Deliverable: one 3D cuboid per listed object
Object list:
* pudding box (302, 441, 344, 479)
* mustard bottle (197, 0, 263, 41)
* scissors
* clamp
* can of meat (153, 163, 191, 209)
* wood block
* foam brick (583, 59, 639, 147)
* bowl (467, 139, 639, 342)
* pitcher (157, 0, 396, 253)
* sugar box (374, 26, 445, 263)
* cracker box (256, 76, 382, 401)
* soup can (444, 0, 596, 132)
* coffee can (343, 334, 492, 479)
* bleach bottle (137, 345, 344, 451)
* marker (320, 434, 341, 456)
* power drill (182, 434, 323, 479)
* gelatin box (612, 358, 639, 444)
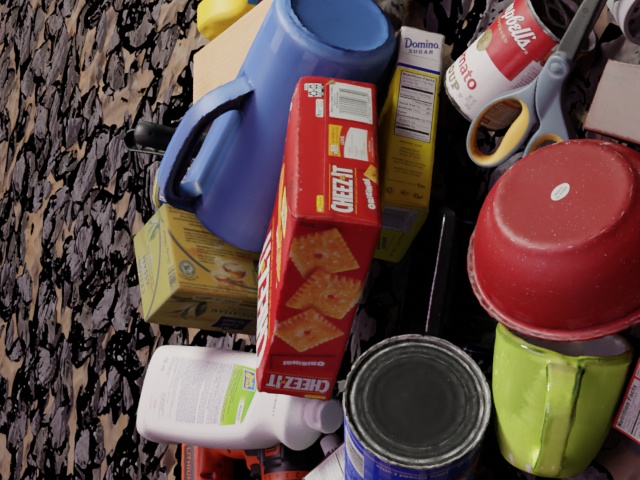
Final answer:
[{"bbox_3d":[0.045,0.208,0.899,0.114,0.039,0.090,-44,46,21],"label":"pudding box"},{"bbox_3d":[-0.041,-0.255,1.102,0.192,0.096,0.058,-24,60,50],"label":"mustard bottle"},{"bbox_3d":[0.181,-0.107,0.766,0.096,0.016,0.202,47,134,3],"label":"scissors"},{"bbox_3d":[-0.127,-0.096,1.128,0.120,0.171,0.039,20,97,65],"label":"clamp"},{"bbox_3d":[-0.115,-0.048,1.152,0.084,0.101,0.057,19,99,52],"label":"can of meat"},{"bbox_3d":[-0.040,-0.180,1.088,0.207,0.090,0.091,-24,62,51],"label":"wood block"},{"bbox_3d":[0.228,-0.086,0.717,0.078,0.051,0.053,31,106,53],"label":"foam brick"},{"bbox_3d":[0.168,-0.014,0.710,0.162,0.055,0.162,-16,47,18],"label":"bowl"},{"bbox_3d":[-0.036,-0.108,0.947,0.149,0.145,0.243,-60,-1,-45],"label":"pitcher"},{"bbox_3d":[0.066,-0.081,0.890,0.093,0.048,0.176,114,164,-59],"label":"sugar box"},{"bbox_3d":[-0.006,0.001,0.862,0.214,0.072,0.164,105,170,-45],"label":"cracker box"},{"bbox_3d":[0.153,-0.139,0.824,0.102,0.068,0.068,-44,48,41],"label":"soup can"},{"bbox_3d":[0.068,0.148,0.787,0.140,0.102,0.103,87,168,-56],"label":"coffee can"},{"bbox_3d":[-0.073,0.155,0.987,0.251,0.068,0.102,0,77,50],"label":"bleach bottle"},{"bbox_3d":[0.029,0.227,0.949,0.020,0.020,0.121,-56,41,31],"label":"marker"},{"bbox_3d":[-0.067,0.230,1.053,0.188,0.057,0.184,-24,59,47],"label":"power drill"},{"bbox_3d":[0.237,0.106,0.675,0.089,0.030,0.073,33,110,53],"label":"gelatin box"}]
